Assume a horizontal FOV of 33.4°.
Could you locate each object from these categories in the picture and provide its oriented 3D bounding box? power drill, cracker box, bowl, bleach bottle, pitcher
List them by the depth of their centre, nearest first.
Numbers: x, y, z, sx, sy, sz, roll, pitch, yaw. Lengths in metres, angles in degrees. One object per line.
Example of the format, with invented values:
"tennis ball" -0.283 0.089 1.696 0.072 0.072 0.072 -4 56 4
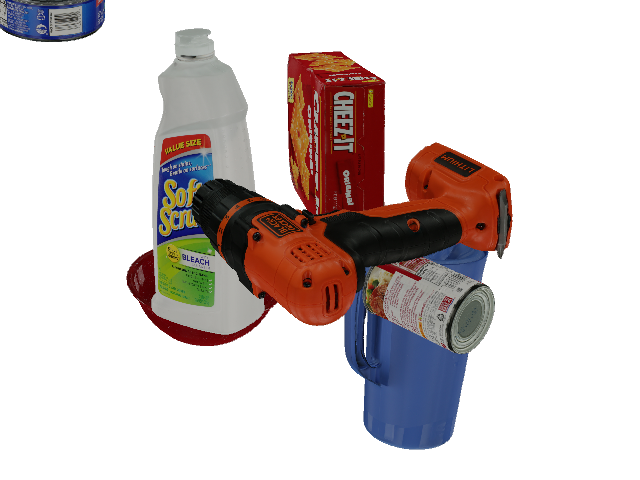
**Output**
"power drill" 0.021 -0.015 0.733 0.187 0.057 0.185 -18 31 -23
"bleach bottle" -0.102 -0.050 0.891 0.103 0.251 0.067 14 28 32
"bowl" -0.119 0.061 1.102 0.162 0.055 0.162 5 28 -3
"cracker box" 0.013 -0.107 1.144 0.072 0.164 0.214 -4 19 -9
"pitcher" 0.104 0.114 1.228 0.149 0.243 0.145 7 17 7

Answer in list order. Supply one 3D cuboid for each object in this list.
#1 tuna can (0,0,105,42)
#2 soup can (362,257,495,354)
"tuna can" -0.207 -0.184 0.815 0.086 0.034 0.086 5 36 -4
"soup can" 0.098 0.053 0.969 0.102 0.068 0.068 24 16 38
